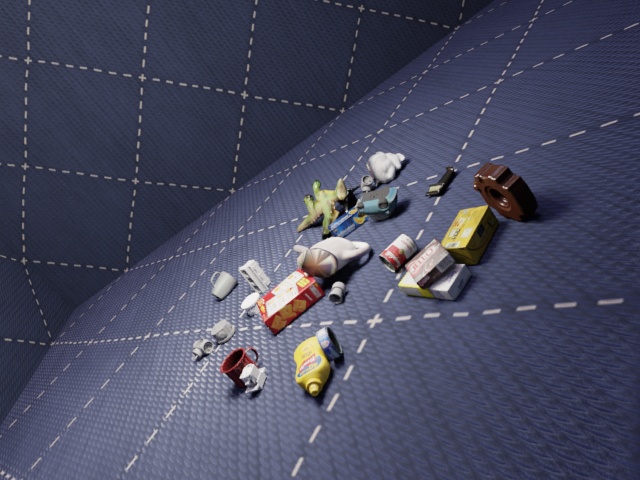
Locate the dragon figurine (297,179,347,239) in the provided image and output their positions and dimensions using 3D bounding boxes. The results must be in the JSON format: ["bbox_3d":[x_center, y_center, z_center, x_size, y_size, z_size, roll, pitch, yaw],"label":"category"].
[{"bbox_3d":[0.006,-0.107,2.121,0.249,0.122,0.402,-96,30,-50],"label":"dragon figurine"}]

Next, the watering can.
[{"bbox_3d":[0.002,0.054,1.770,0.346,0.103,0.227,-4,14,35],"label":"watering can"}]

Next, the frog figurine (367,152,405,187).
[{"bbox_3d":[0.281,-0.311,2.143,0.159,0.120,0.140,-25,55,7],"label":"frog figurine"}]
